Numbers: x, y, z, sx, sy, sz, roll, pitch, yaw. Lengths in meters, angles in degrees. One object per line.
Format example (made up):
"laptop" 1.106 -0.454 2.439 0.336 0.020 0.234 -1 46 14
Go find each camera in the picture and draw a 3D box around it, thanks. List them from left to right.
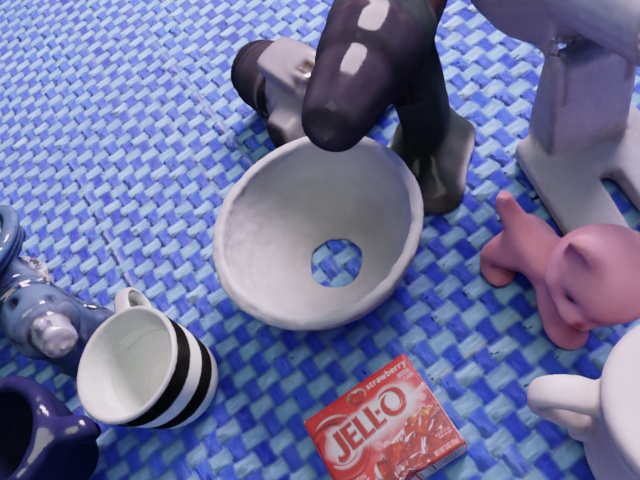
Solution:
"camera" -0.014 -0.153 0.533 0.143 0.101 0.136 -46 58 -8

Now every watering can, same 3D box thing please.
"watering can" 0.195 0.082 0.272 0.172 0.194 0.101 -17 58 10

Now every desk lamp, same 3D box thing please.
"desk lamp" 0.185 -0.124 0.378 0.118 0.214 0.203 -23 57 6

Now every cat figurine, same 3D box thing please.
"cat figurine" 0.161 0.014 0.368 0.067 0.118 0.127 -41 57 -5

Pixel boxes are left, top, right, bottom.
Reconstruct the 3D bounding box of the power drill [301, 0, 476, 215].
"power drill" 0.062 -0.110 0.417 0.075 0.209 0.230 6 65 23

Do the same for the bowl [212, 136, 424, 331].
"bowl" 0.004 0.002 0.456 0.167 0.075 0.167 -8 60 15

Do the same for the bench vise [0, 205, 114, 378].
"bench vise" -0.274 0.016 0.459 0.206 0.220 0.121 7 65 23

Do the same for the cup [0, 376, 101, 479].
"cup" -0.201 0.156 0.431 0.117 0.095 0.091 -14 58 12
